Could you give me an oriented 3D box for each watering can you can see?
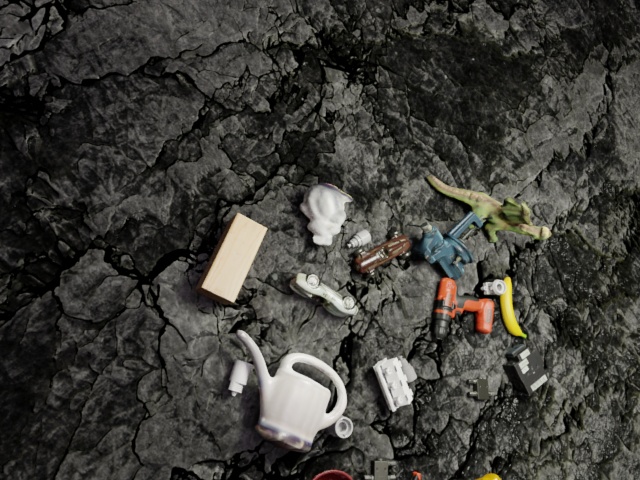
[{"bbox_3d":[-0.092,0.376,1.255,0.345,0.103,0.228,30,67,-18],"label":"watering can"}]

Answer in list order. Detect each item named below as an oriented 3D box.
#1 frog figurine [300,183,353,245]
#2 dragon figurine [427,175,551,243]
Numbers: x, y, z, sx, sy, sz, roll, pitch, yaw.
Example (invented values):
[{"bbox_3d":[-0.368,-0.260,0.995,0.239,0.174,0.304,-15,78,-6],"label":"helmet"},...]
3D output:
[{"bbox_3d":[0.004,-0.071,1.417,0.138,0.121,0.161,20,77,17],"label":"frog figurine"},{"bbox_3d":[0.540,-0.102,1.584,0.408,0.241,0.124,31,73,-16],"label":"dragon figurine"}]
